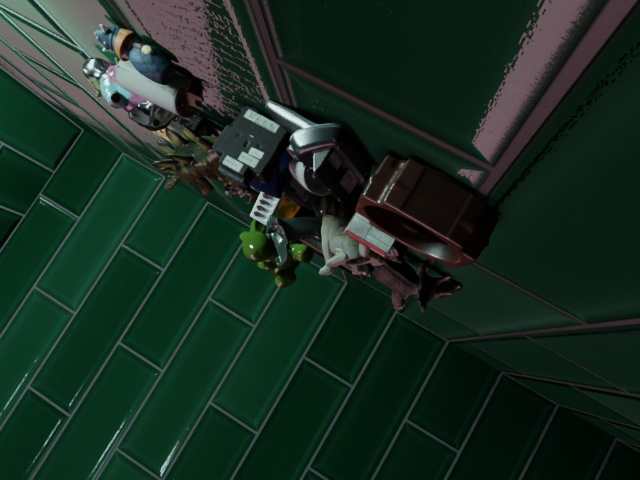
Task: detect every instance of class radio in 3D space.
[{"bbox_3d":[0.028,0.011,1.328,0.230,0.073,0.131,29,172,6],"label":"radio"}]

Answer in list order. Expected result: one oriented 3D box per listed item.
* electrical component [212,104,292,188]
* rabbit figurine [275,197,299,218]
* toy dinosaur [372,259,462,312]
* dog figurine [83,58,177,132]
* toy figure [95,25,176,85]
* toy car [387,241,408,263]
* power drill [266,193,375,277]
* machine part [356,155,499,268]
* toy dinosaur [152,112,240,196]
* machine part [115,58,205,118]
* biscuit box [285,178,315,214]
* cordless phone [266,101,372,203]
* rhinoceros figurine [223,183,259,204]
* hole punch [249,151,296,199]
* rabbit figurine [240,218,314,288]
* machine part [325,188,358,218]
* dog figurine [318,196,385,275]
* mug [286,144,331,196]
[{"bbox_3d":[-0.128,-0.168,0.993,0.115,0.134,0.058,31,172,15],"label":"electrical component"},{"bbox_3d":[-0.045,-0.065,1.467,0.162,0.122,0.173,30,155,-17],"label":"rabbit figurine"},{"bbox_3d":[0.179,0.065,1.443,0.405,0.131,0.192,35,161,5],"label":"toy dinosaur"},{"bbox_3d":[-0.441,-0.340,1.232,0.191,0.108,0.219,34,177,-41],"label":"dog figurine"},{"bbox_3d":[-0.336,-0.340,0.977,0.154,0.064,0.058,35,-150,2],"label":"toy figure"},{"bbox_3d":[0.161,-0.007,1.147,0.056,0.073,0.201,24,171,21],"label":"toy car"},{"bbox_3d":[-0.002,-0.004,1.188,0.232,0.207,0.086,67,156,17],"label":"power drill"},{"bbox_3d":[0.164,-0.042,0.855,0.201,0.087,0.201,31,174,3],"label":"machine part"},{"bbox_3d":[-0.271,-0.192,1.255,0.198,0.105,0.472,14,159,-38],"label":"toy dinosaur"},{"bbox_3d":[-0.317,-0.304,1.058,0.243,0.079,0.079,27,172,22],"label":"machine part"},{"bbox_3d":[-0.035,-0.111,1.293,0.202,0.059,0.063,37,169,-38],"label":"biscuit box"},{"bbox_3d":[-0.013,-0.157,0.898,0.184,0.088,0.146,39,179,35],"label":"cordless phone"},{"bbox_3d":[-0.237,-0.175,1.476,0.190,0.112,0.073,37,173,18],"label":"rhinoceros figurine"},{"bbox_3d":[-0.116,-0.144,1.081,0.142,0.092,0.115,26,130,11],"label":"hole punch"},{"bbox_3d":[-0.118,0.014,1.259,0.159,0.121,0.170,51,-165,29],"label":"rabbit figurine"},{"bbox_3d":[0.037,-0.085,1.052,0.084,0.039,0.139,22,-155,-2],"label":"machine part"},{"bbox_3d":[0.056,-0.036,1.094,0.121,0.190,0.172,4,162,-31],"label":"dog figurine"},{"bbox_3d":[-0.023,-0.138,1.001,0.109,0.081,0.107,36,177,-28],"label":"mug"}]
